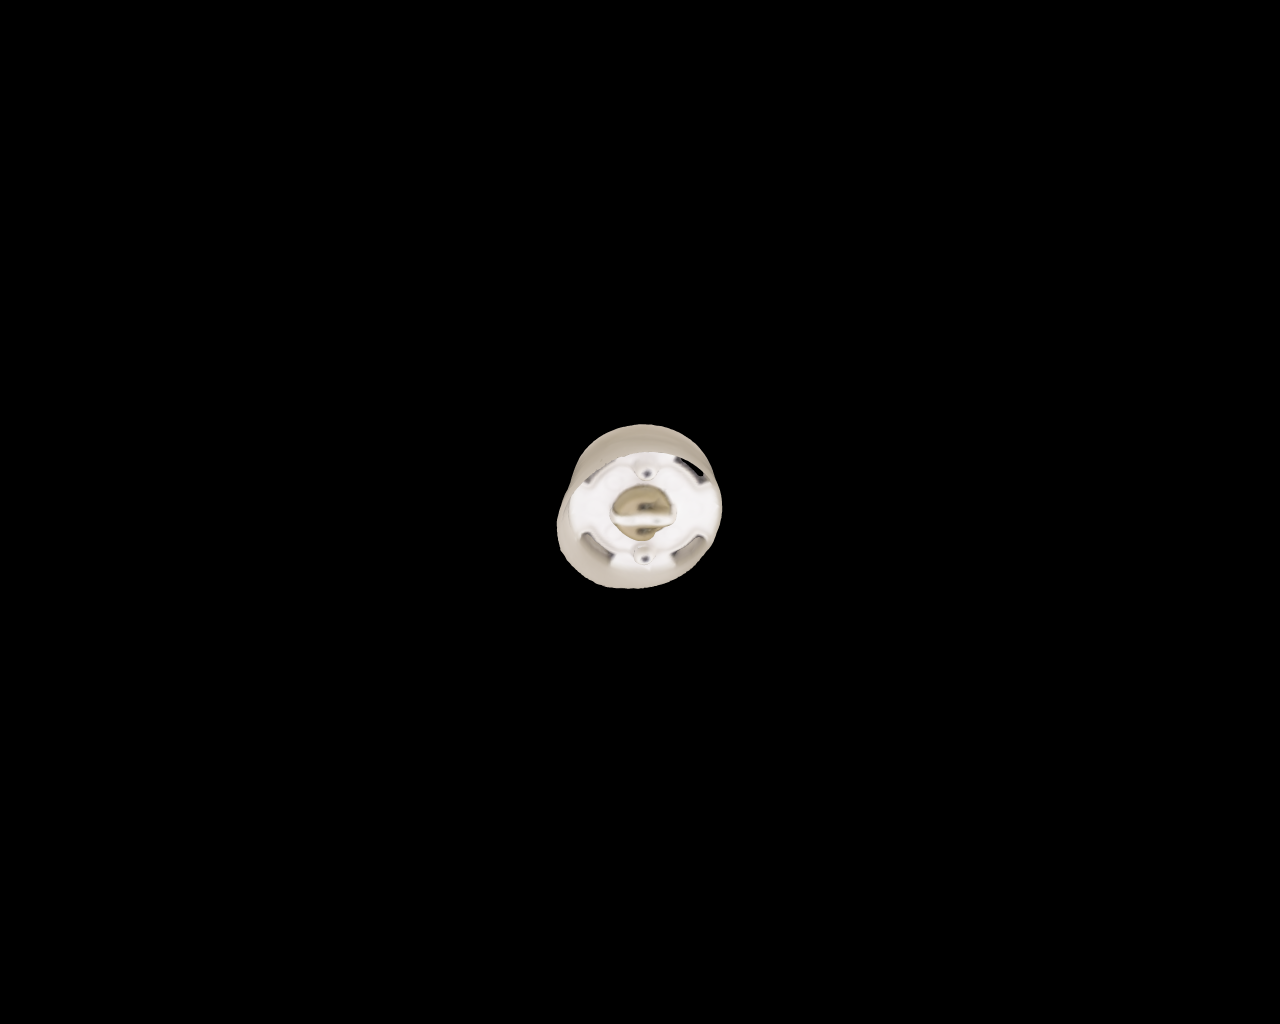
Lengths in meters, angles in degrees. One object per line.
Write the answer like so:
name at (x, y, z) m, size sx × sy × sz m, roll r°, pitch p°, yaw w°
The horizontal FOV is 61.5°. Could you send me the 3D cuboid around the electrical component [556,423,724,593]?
electrical component at (0.001, -0.003, 0.650) m, size 0.099 × 0.099 × 0.064 m, roll 0°, pitch 32°, yaw 0°
